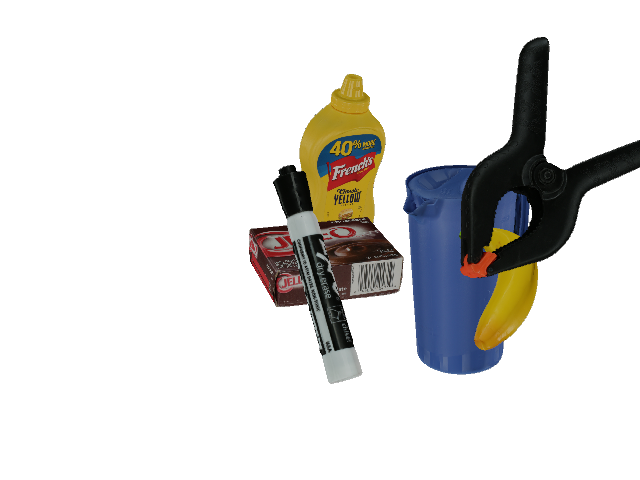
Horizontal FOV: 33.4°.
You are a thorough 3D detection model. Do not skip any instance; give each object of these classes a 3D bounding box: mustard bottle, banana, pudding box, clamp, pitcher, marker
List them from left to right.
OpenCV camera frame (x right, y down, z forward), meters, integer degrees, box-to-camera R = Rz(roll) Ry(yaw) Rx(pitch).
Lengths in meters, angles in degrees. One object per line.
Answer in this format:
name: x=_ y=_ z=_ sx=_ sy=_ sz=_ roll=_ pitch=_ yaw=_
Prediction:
marker: x=-0.003 y=0.017 z=0.578 sx=0.020 sy=0.121 sz=0.020 roll=-15 pitch=-11 yaw=-3
pudding box: x=0.003 y=0.016 z=0.911 sx=0.113 sy=0.039 sz=0.090 roll=-4 pitch=26 yaw=-17
mustard bottle: x=0.022 y=-0.087 z=1.152 sx=0.096 sy=0.192 sz=0.058 roll=-8 pitch=32 yaw=-27
pitcher: x=0.181 y=0.033 z=1.312 sx=0.149 sy=0.243 sz=0.145 roll=1 pitch=22 yaw=9
banana: x=0.175 y=0.038 z=1.019 sx=0.070 sy=0.037 sz=0.197 roll=-26 pitch=25 yaw=16
clamp: x=0.159 y=-0.041 z=0.725 sx=0.120 sy=0.171 sz=0.039 roll=27 pitch=-7 yaw=3
